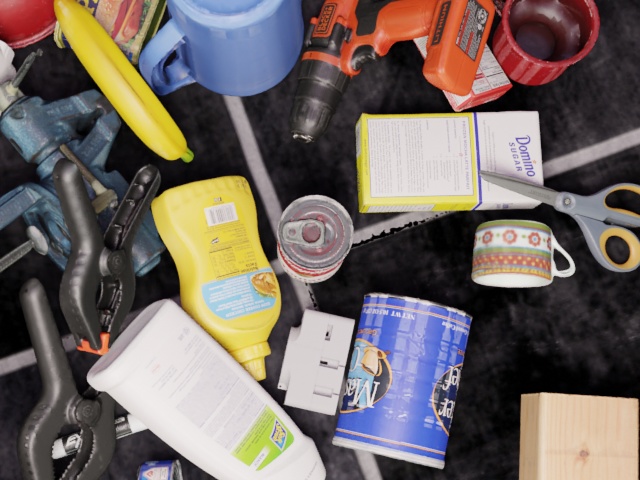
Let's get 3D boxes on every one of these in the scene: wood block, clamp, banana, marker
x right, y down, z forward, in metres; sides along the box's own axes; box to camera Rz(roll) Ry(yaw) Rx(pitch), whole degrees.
[{"bbox_3d":[0.233,0.246,0.968,0.091,0.090,0.206,4,81,-1],"label":"wood block"},{"bbox_3d":[-0.181,0.010,0.919,0.039,0.120,0.171,14,107,36],"label":"clamp"},{"bbox_3d":[-0.184,-0.143,0.990,0.037,0.070,0.197,-38,105,-8],"label":"banana"},{"bbox_3d":[-0.221,0.141,0.941,0.164,0.036,0.210,29,74,-40],"label":"clamp"},{"bbox_3d":[-0.220,0.186,0.994,0.121,0.020,0.020,-19,82,-5],"label":"marker"}]

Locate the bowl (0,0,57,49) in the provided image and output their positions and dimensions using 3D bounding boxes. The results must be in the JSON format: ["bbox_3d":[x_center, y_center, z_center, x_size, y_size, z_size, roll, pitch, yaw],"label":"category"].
[{"bbox_3d":[-0.318,-0.272,1.048,0.162,0.055,0.162,0,80,-3],"label":"bowl"}]

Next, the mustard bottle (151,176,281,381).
[{"bbox_3d":[-0.087,0.040,0.997,0.096,0.058,0.191,-14,83,-38],"label":"mustard bottle"}]

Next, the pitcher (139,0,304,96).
[{"bbox_3d":[-0.085,-0.207,0.952,0.145,0.243,0.149,9,87,-1],"label":"pitcher"}]

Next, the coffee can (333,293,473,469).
[{"bbox_3d":[0.076,0.128,0.974,0.103,0.103,0.140,13,80,0],"label":"coffee can"}]

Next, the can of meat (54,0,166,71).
[{"bbox_3d":[-0.201,-0.225,1.045,0.084,0.057,0.102,19,81,-2],"label":"can of meat"}]

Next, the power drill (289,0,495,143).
[{"bbox_3d":[0.060,-0.175,0.997,0.188,0.057,0.184,9,78,42],"label":"power drill"}]

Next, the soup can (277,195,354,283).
[{"bbox_3d":[-0.007,0.001,0.991,0.068,0.102,0.068,0,81,-3],"label":"soup can"}]

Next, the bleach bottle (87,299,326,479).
[{"bbox_3d":[-0.083,0.171,0.953,0.250,0.068,0.102,47,63,-15],"label":"bleach bottle"}]

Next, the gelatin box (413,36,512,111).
[{"bbox_3d":[0.139,-0.174,1.045,0.073,0.030,0.089,-23,81,-47],"label":"gelatin box"}]

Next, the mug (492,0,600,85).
[{"bbox_3d":[0.208,-0.209,1.045,0.117,0.081,0.093,45,81,5],"label":"mug"}]

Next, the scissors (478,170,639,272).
[{"bbox_3d":[0.240,-0.017,1.020,0.201,0.016,0.096,0,90,-21],"label":"scissors"}]

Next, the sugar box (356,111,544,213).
[{"bbox_3d":[0.125,-0.076,1.039,0.176,0.048,0.093,0,81,-6],"label":"sugar box"}]

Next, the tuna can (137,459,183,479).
[{"bbox_3d":[-0.143,0.241,0.955,0.033,0.086,0.086,-3,81,-1],"label":"tuna can"}]
